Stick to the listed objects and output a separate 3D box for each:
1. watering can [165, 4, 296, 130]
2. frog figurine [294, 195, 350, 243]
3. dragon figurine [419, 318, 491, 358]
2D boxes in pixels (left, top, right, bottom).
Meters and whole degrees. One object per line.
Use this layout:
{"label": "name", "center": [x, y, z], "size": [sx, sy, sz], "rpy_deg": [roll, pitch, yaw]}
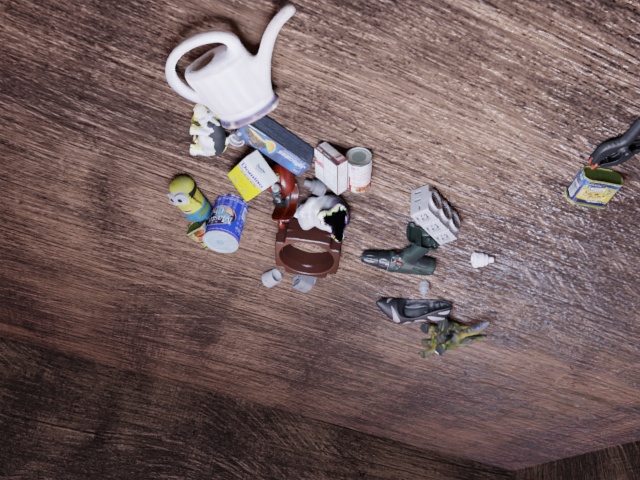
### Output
{"label": "watering can", "center": [-0.161, -0.352, 1.084], "size": [0.346, 0.106, 0.220], "rpy_deg": [-11, 140, 27]}
{"label": "frog figurine", "center": [0.004, -0.073, 1.455], "size": [0.136, 0.123, 0.161], "rpy_deg": [29, 177, -37]}
{"label": "dragon figurine", "center": [0.512, 0.353, 1.896], "size": [0.242, 0.124, 0.405], "rpy_deg": [6, 158, -40]}
